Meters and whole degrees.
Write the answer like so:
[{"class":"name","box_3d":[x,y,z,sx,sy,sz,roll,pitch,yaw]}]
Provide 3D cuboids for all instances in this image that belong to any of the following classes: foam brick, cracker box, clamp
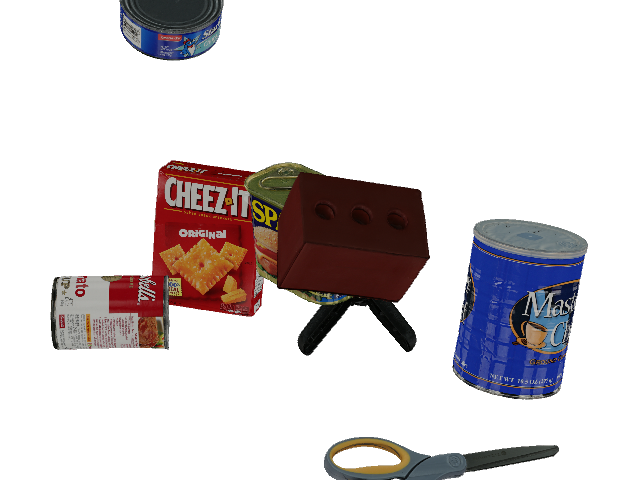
[{"class":"foam brick","box_3d":[0.017,-0.001,0.632,0.078,0.053,0.051,7,-35,-15]},{"class":"cracker box","box_3d":[-0.166,-0.001,1.616,0.164,0.214,0.072,9,18,9]},{"class":"clamp","box_3d":[0.049,0.056,1.134,0.120,0.171,0.039,8,-40,8]}]

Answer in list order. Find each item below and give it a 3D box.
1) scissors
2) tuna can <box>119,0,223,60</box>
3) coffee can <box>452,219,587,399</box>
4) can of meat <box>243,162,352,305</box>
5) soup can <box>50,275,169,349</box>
[{"class":"scissors","box_3d":[0.103,0.199,0.870,0.201,0.016,0.096,5,44,-4]},{"class":"tuna can","box_3d":[-0.125,-0.189,0.891,0.086,0.086,0.034,0,-39,-11]},{"class":"coffee can","box_3d":[0.182,0.061,0.984,0.103,0.140,0.103,6,16,-2]},{"class":"can of meat","box_3d":[-0.012,-0.005,0.857,0.057,0.084,0.102,-28,38,-34]},{"class":"soup can","box_3d":[-0.189,0.066,0.968,0.102,0.068,0.068,0,0,-7]}]
